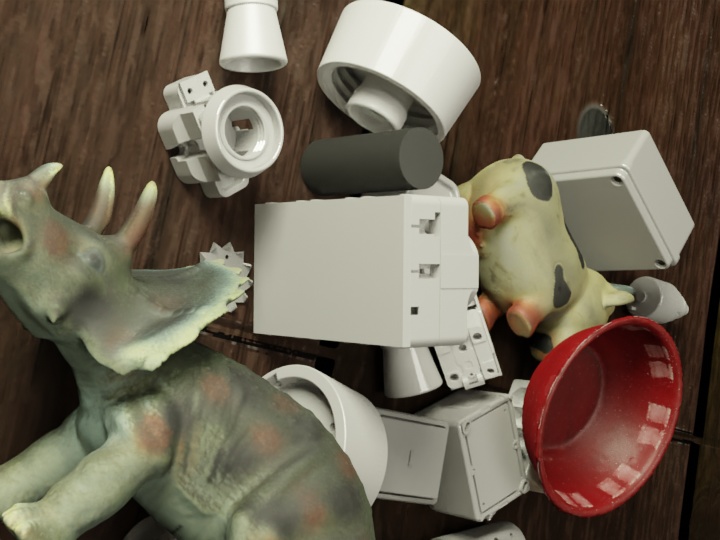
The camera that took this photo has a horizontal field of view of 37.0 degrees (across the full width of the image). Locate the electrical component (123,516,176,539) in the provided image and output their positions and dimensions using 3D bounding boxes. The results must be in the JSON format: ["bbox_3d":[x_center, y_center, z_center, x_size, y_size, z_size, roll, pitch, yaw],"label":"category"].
[{"bbox_3d":[-0.128,0.224,0.646,0.074,0.052,0.138,44,64,-34],"label":"electrical component"}]

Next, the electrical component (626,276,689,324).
[{"bbox_3d":[0.285,0.031,1.017,0.078,0.040,0.040,14,81,-41],"label":"electrical component"}]

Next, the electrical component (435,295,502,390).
[{"bbox_3d":[0.077,0.055,0.812,0.063,0.042,0.081,-86,156,-70],"label":"electrical component"}]

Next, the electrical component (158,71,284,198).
[{"bbox_3d":[-0.085,-0.085,0.676,0.058,0.057,0.078,-34,112,-36],"label":"electrical component"}]

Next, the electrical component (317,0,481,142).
[{"bbox_3d":[0.022,-0.127,0.741,0.108,0.108,0.060,38,72,-35],"label":"electrical component"}]

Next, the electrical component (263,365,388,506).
[{"bbox_3d":[-0.031,0.121,0.697,0.060,0.108,0.108,26,74,-45],"label":"electrical component"}]

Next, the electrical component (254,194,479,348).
[{"bbox_3d":[0.000,0.000,0.691,0.062,0.150,0.089,0,91,-40],"label":"electrical component"}]

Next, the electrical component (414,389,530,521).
[{"bbox_3d":[0.083,0.146,0.826,0.062,0.061,0.096,-21,104,-39],"label":"electrical component"}]

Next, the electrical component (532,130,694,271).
[{"bbox_3d":[0.206,-0.055,0.901,0.056,0.109,0.108,-53,123,-31],"label":"electrical component"}]

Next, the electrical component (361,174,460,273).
[{"bbox_3d":[0.025,-0.025,0.774,0.054,0.059,0.095,28,72,-38],"label":"electrical component"}]

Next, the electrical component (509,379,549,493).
[{"bbox_3d":[0.154,0.145,0.898,0.076,0.047,0.083,36,68,-36],"label":"electrical component"}]

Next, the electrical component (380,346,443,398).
[{"bbox_3d":[0.033,0.057,0.795,0.044,0.044,0.065,-17,97,-40],"label":"electrical component"}]

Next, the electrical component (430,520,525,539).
[{"bbox_3d":[0.091,0.243,0.846,0.077,0.043,0.079,-1,91,-41],"label":"electrical component"}]

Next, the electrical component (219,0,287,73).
[{"bbox_3d":[-0.071,-0.165,0.700,0.044,0.044,0.065,1,86,-42],"label":"electrical component"}]

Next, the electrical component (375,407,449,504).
[{"bbox_3d":[0.012,0.129,0.763,0.096,0.061,0.061,17,79,-40],"label":"electrical component"}]
